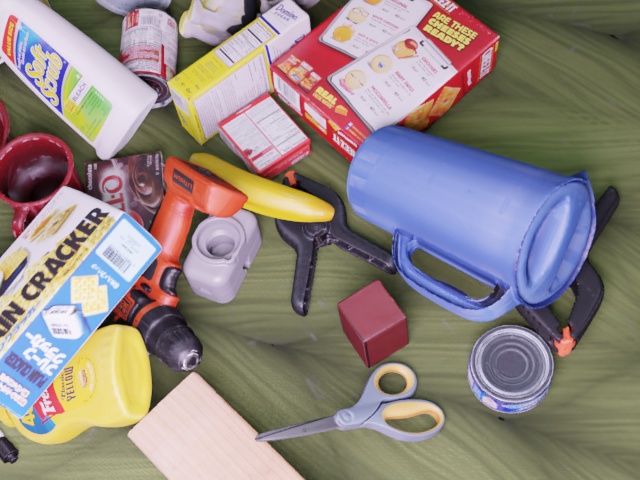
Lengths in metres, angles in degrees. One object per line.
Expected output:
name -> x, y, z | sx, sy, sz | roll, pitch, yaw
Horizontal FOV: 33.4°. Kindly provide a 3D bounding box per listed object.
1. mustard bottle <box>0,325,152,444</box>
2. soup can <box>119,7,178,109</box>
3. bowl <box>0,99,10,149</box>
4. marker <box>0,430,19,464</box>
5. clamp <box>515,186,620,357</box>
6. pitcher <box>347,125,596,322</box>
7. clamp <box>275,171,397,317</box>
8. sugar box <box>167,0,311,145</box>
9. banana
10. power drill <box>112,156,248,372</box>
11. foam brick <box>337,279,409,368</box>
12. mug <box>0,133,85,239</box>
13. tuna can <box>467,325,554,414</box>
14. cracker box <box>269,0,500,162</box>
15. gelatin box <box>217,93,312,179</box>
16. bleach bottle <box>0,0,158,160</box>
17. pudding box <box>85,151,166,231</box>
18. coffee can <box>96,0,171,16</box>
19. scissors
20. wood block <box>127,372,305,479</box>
mustard bottle -> -0.257, 0.153, 1.069 | 0.192, 0.058, 0.096 | -19, 71, 29
soup can -> -0.205, -0.217, 1.270 | 0.068, 0.068, 0.102 | -3, 63, 4
bowl -> -0.432, -0.107, 1.243 | 0.162, 0.055, 0.162 | -2, 63, 4
marker -> -0.352, 0.187, 1.110 | 0.020, 0.020, 0.121 | -41, 67, -15
clamp -> 0.233, 0.024, 1.116 | 0.164, 0.036, 0.210 | 2, 53, 9
pitcher -> 0.139, -0.026, 1.081 | 0.243, 0.145, 0.148 | 26, 27, 39
clamp -> -0.008, 0.001, 1.160 | 0.120, 0.039, 0.172 | -29, 58, -13
sugar box -> -0.088, -0.196, 1.235 | 0.176, 0.093, 0.048 | -40, 67, -15
banana -> -0.078, -0.060, 1.159 | 0.198, 0.037, 0.069 | 26, 32, 30
power drill -> -0.145, 0.022, 1.083 | 0.185, 0.057, 0.188 | 35, 101, 46
foam brick -> 0.055, 0.086, 1.091 | 0.051, 0.078, 0.053 | -30, 65, -8
mug -> -0.312, -0.049, 1.188 | 0.093, 0.081, 0.117 | 7, 64, 9
tuna can -> 0.193, 0.130, 1.080 | 0.086, 0.034, 0.086 | -2, 64, 4
cracker box -> 0.074, -0.199, 1.234 | 0.213, 0.072, 0.164 | -41, 68, -15
gelatin box -> -0.064, -0.116, 1.229 | 0.073, 0.030, 0.089 | -34, 65, -13
bleach bottle -> -0.308, -0.206, 1.203 | 0.251, 0.103, 0.068 | 39, 39, -5
pudding box -> -0.215, -0.038, 1.198 | 0.090, 0.039, 0.113 | -8, 62, 2
coffee can -> -0.225, -0.364, 1.325 | 0.103, 0.103, 0.140 | 2, 64, 6
scissors -> 0.027, 0.160, 1.049 | 0.201, 0.016, 0.096 | 6, 48, -19
wood block -> -0.077, 0.236, 1.021 | 0.206, 0.091, 0.090 | 41, 73, 22
